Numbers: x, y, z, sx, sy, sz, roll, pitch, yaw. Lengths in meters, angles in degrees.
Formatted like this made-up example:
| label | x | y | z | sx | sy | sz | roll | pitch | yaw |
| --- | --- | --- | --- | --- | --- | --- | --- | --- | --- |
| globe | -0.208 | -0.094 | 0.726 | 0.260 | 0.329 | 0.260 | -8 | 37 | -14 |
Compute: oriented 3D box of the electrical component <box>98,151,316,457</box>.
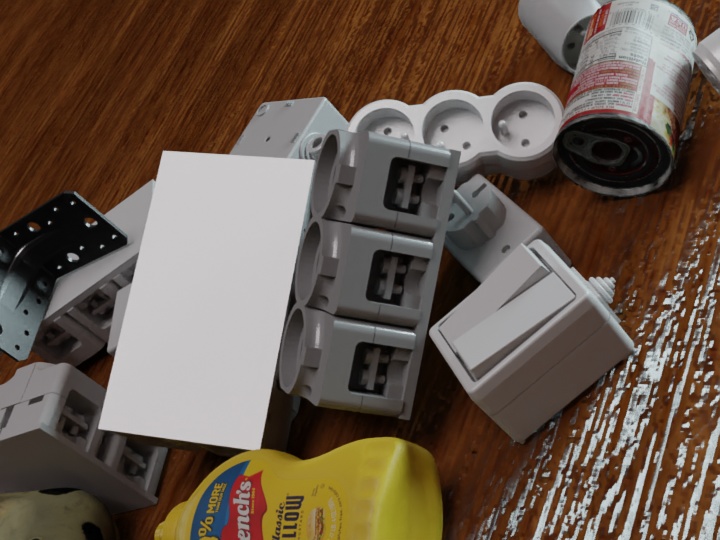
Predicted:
| label | x | y | z | sx | sy | sz | roll | pitch | yaw |
| --- | --- | --- | --- | --- | --- | --- | --- | --- | --- |
| electrical component | -0.088 | 0.023 | 0.697 | 0.105 | 0.060 | 0.186 | 5 | 73 | 15 |

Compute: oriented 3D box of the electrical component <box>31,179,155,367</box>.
| label | x | y | z | sx | sy | sz | roll | pitch | yaw |
| --- | --- | --- | --- | --- | --- | --- | --- | --- | --- |
| electrical component | -0.207 | 0.009 | 0.896 | 0.150 | 0.062 | 0.089 | -33 | 37 | 17 |

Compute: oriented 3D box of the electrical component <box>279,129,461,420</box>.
| label | x | y | z | sx | sy | sz | roll | pitch | yaw |
| --- | --- | --- | --- | --- | --- | --- | --- | --- | --- |
| electrical component | 0.000 | 0.000 | 0.616 | 0.089 | 0.062 | 0.150 | -163 | 83 | -73 |

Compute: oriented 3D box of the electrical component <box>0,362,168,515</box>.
| label | x | y | z | sx | sy | sz | roll | pitch | yaw |
| --- | --- | --- | --- | --- | --- | --- | --- | --- | --- |
| electrical component | -0.239 | 0.132 | 0.767 | 0.186 | 0.105 | 0.060 | -20 | 42 | 32 |

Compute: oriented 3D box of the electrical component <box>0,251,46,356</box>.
| label | x | y | z | sx | sy | sz | roll | pitch | yaw |
| --- | --- | --- | --- | --- | --- | --- | --- | --- | --- |
| electrical component | -0.293 | 0.020 | 0.868 | 0.050 | 0.056 | 0.089 | -21 | 42 | 31 |

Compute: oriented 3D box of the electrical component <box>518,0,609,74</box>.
| label | x | y | z | sx | sy | sz | roll | pitch | yaw |
| --- | --- | --- | --- | --- | --- | --- | --- | --- | --- |
| electrical component | 0.156 | -0.178 | 0.729 | 0.079 | 0.043 | 0.077 | -38 | 36 | 10 |

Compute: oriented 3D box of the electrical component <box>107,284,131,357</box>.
| label | x | y | z | sx | sy | sz | roll | pitch | yaw |
| --- | --- | --- | --- | --- | --- | --- | --- | --- | --- |
| electrical component | -0.146 | 0.035 | 0.820 | 0.077 | 0.047 | 0.065 | -29 | 38 | 22 |

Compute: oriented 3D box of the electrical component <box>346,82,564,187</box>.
| label | x | y | z | sx | sy | sz | roll | pitch | yaw |
| --- | --- | --- | --- | --- | --- | --- | --- | --- | --- |
| electrical component | 0.065 | -0.079 | 0.701 | 0.138 | 0.073 | 0.052 | -5 | 75 | 11 |

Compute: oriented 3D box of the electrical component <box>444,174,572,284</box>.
| label | x | y | z | sx | sy | sz | roll | pitch | yaw |
| --- | --- | --- | --- | --- | --- | --- | --- | --- | --- |
| electrical component | 0.071 | -0.027 | 0.636 | 0.047 | 0.076 | 0.083 | -43 | 35 | 4 |

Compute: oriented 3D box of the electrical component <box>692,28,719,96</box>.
| label | x | y | z | sx | sy | sz | roll | pitch | yaw |
| --- | --- | --- | --- | --- | --- | --- | --- | --- | --- |
| electrical component | 0.222 | -0.123 | 0.605 | 0.055 | 0.045 | 0.045 | -36 | 36 | 14 |

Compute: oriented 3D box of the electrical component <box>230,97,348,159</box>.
| label | x | y | z | sx | sy | sz | roll | pitch | yaw |
| --- | --- | --- | --- | --- | --- | --- | --- | --- | --- |
| electrical component | -0.059 | -0.089 | 0.855 | 0.100 | 0.048 | 0.099 | 5 | 58 | 48 |

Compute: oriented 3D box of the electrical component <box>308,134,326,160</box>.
| label | x | y | z | sx | sy | sz | roll | pitch | yaw |
| --- | --- | --- | --- | --- | --- | --- | --- | --- | --- |
| electrical component | -0.012 | -0.072 | 0.778 | 0.048 | 0.062 | 0.048 | -27 | 39 | 25 |

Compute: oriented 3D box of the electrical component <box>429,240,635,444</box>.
| label | x | y | z | sx | sy | sz | roll | pitch | yaw |
| --- | --- | --- | --- | --- | --- | --- | --- | --- | --- |
| electrical component | 0.093 | 0.031 | 0.568 | 0.096 | 0.061 | 0.061 | -41 | 35 | 7 |
